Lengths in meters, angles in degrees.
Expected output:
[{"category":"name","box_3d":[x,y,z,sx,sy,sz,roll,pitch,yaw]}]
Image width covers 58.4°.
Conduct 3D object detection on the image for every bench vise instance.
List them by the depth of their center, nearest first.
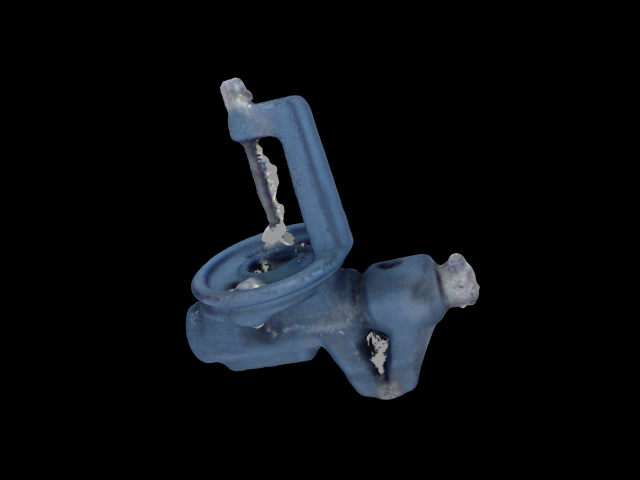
[{"category":"bench vise","box_3d":[0.002,-0.003,0.411,0.207,0.220,0.121,-3,23,-7]}]
